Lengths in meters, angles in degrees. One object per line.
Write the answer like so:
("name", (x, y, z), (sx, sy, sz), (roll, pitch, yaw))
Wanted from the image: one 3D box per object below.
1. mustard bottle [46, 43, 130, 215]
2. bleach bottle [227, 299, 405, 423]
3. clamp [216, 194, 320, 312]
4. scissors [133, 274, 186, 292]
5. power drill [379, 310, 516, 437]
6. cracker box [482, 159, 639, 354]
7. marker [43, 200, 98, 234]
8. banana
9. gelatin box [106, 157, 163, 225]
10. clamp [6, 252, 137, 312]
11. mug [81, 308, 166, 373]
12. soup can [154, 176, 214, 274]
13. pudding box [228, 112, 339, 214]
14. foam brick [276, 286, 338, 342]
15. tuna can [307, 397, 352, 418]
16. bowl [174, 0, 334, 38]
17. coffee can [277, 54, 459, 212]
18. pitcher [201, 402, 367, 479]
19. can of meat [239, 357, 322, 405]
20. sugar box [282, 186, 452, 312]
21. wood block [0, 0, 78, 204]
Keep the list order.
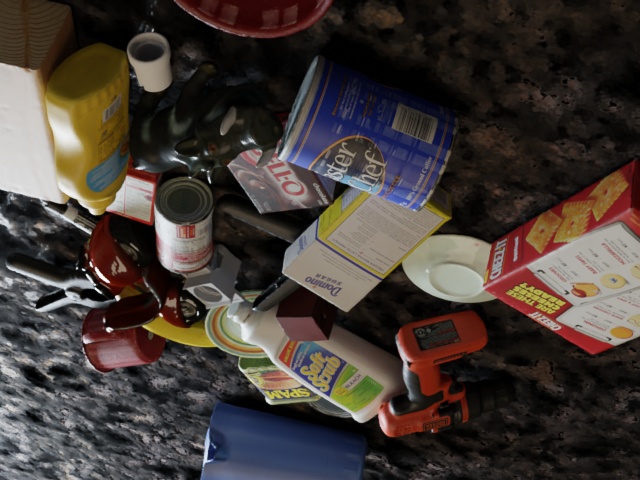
("mustard bottle", (-0.226, -0.095, 1.062), (0.058, 0.096, 0.192), (22, 140, 12))
("bleach bottle", (-0.013, 0.144, 1.367), (0.250, 0.068, 0.103), (30, 124, -25))
("clamp", (-0.008, 0.001, 1.193), (0.210, 0.036, 0.164), (-11, 126, 19))
("scissors", (-0.190, 0.080, 1.413), (0.096, 0.016, 0.201), (-4, 142, 25))
("power drill", (0.164, 0.169, 1.329), (0.184, 0.057, 0.188), (-14, 137, -9))
("cracker box", (0.299, 0.024, 1.088), (0.164, 0.072, 0.214), (30, 144, -19))
("marker", (-0.285, -0.020, 1.305), (0.121, 0.020, 0.020), (33, 142, -25))
("banana", (-0.182, 0.105, 1.406), (0.197, 0.037, 0.070), (15, 118, -20))
("gelatin box", (-0.218, -0.061, 1.209), (0.073, 0.030, 0.089), (18, 146, 0))
("clamp", (-0.330, 0.056, 1.414), (0.172, 0.039, 0.120), (-4, 147, 19))
("mug", (-0.269, 0.129, 1.440), (0.082, 0.093, 0.117), (-10, 169, 25))
("soup can", (-0.153, -0.016, 1.214), (0.068, 0.068, 0.102), (14, 145, 3))
("pudding box", (-0.043, -0.079, 1.105), (0.090, 0.039, 0.113), (-5, 141, 27))
("foam brick", (-0.013, 0.076, 1.281), (0.051, 0.078, 0.053), (-1, 143, 26))
("tuna can", (0.024, 0.215, 1.503), (0.086, 0.033, 0.086), (11, 146, 7))
("bowl", (-0.058, -0.241, 0.865), (0.162, 0.055, 0.162), (11, 146, 7))
("coffee can", (0.043, -0.098, 0.987), (0.140, 0.102, 0.103), (21, 146, -8))
("pitcher", (-0.054, 0.331, 1.633), (0.243, 0.149, 0.145), (9, 130, 4))
("can of meat", (-0.050, 0.177, 1.460), (0.102, 0.057, 0.084), (-9, 136, 31))
("sugar box", (0.048, -0.006, 1.127), (0.093, 0.048, 0.176), (33, 127, -20))
("wood block", (-0.293, -0.140, 1.073), (0.090, 0.090, 0.206), (13, 146, 4))
